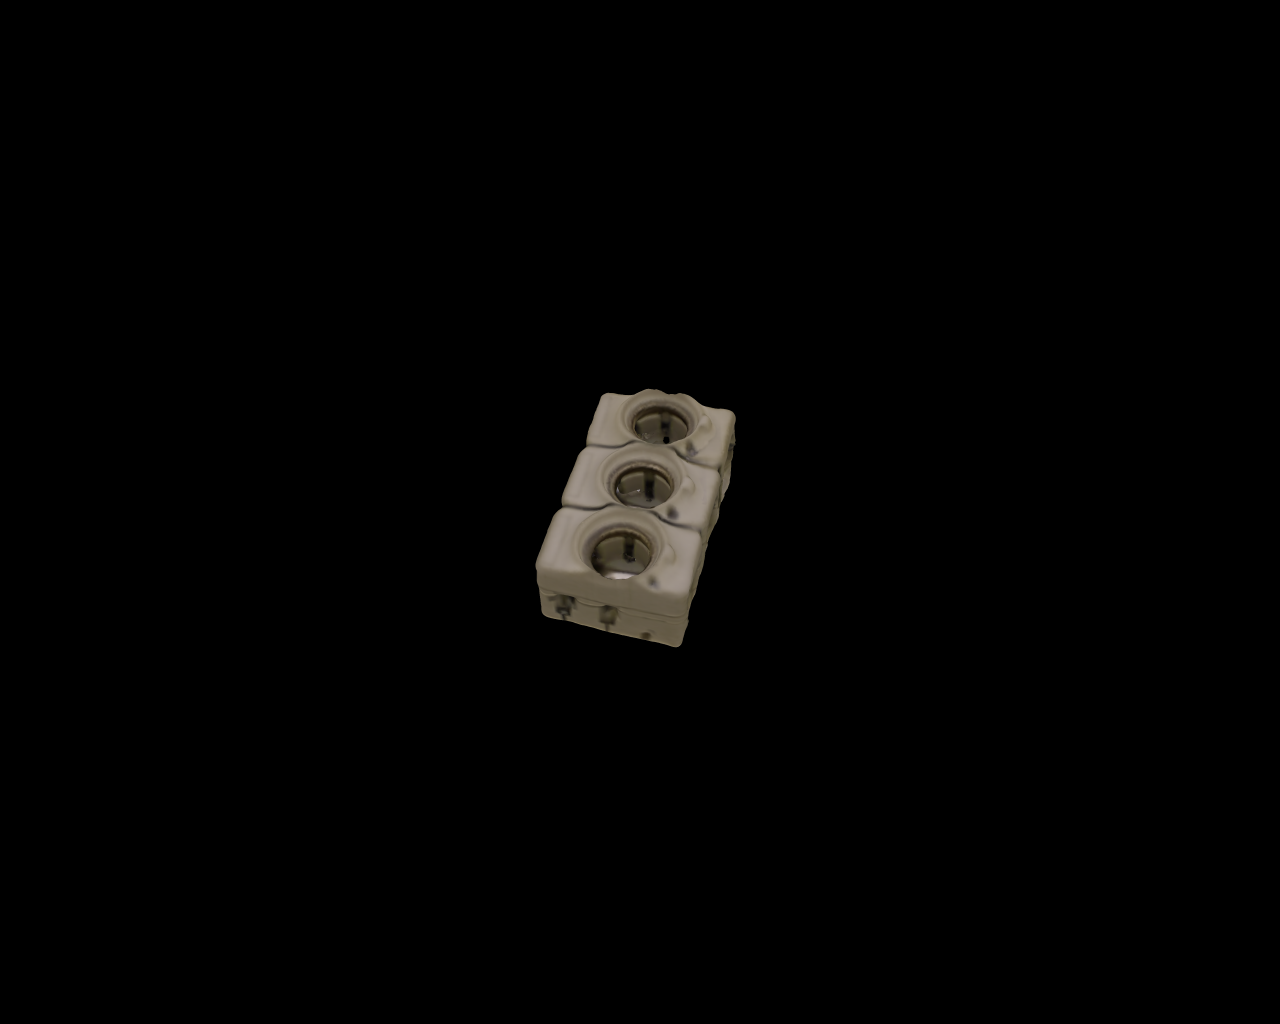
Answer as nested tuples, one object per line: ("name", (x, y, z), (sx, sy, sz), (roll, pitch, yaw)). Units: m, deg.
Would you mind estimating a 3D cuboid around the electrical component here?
("electrical component", (0.001, -0.003, 0.650), (0.089, 0.150, 0.061), (11, -39, 9))
